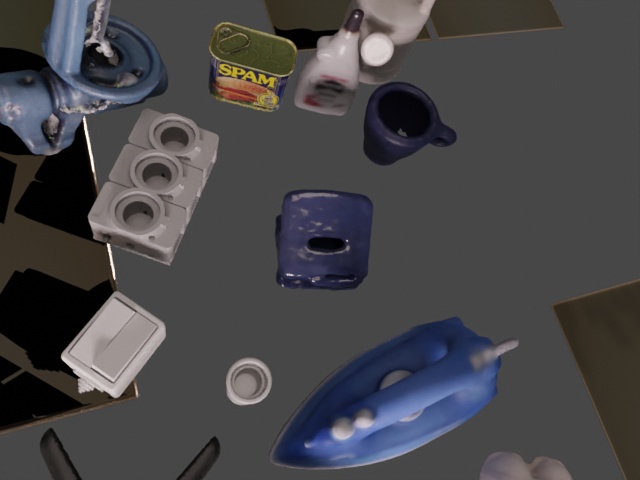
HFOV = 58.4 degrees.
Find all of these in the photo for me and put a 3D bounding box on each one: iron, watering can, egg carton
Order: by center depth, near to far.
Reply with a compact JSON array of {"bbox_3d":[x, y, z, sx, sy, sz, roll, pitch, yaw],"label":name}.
[{"bbox_3d":[0.076,0.160,0.573,0.259,0.141,0.118,-22,76,-21],"label":"iron"},{"bbox_3d":[0.213,0.301,0.593,0.107,0.069,0.150,10,67,-10],"label":"egg carton"},{"bbox_3d":[0.089,-0.289,0.725,0.101,0.194,0.173,0,69,-14],"label":"watering can"}]

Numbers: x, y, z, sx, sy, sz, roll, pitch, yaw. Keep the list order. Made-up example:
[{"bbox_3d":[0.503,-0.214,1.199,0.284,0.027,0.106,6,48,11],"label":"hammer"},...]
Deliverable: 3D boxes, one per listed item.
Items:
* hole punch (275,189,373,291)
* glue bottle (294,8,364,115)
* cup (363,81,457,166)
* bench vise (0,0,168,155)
[{"bbox_3d":[0.006,0.002,0.645,0.109,0.091,0.101,2,68,-14],"label":"hole punch"},{"bbox_3d":[0.020,-0.214,0.689,0.078,0.173,0.037,5,68,-12],"label":"glue bottle"},{"bbox_3d":[0.104,-0.132,0.721,0.118,0.095,0.092,20,65,-6],"label":"cup"},{"bbox_3d":[-0.247,-0.179,0.579,0.121,0.219,0.208,38,65,3],"label":"bench vise"}]
